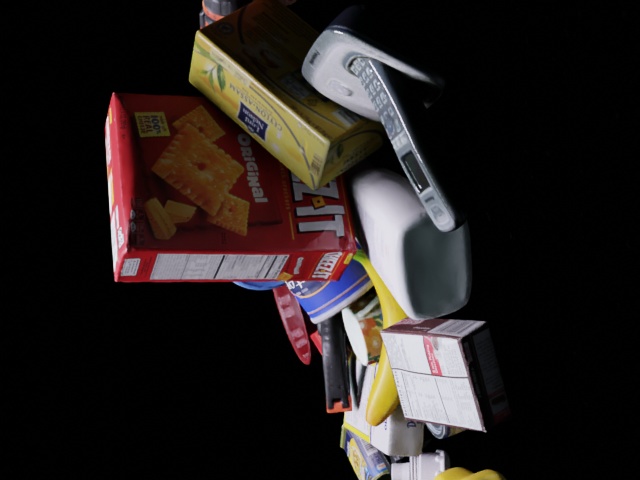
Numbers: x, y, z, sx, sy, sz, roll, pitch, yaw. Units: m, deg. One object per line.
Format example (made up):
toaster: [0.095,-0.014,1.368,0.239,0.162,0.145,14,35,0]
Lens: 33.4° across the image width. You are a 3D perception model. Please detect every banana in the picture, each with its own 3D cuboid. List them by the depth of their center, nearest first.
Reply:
banana: [0.068,0.092,1.072,0.037,0.069,0.198,-104,5,-74]

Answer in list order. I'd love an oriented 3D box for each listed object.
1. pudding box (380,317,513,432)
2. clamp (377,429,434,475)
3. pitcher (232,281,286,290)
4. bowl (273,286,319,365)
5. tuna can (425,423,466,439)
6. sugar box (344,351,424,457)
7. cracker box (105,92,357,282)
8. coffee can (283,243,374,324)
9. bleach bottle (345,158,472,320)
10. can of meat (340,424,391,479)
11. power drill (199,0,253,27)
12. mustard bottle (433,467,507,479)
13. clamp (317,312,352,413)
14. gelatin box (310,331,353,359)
pudding box: [0.109,0.117,0.940,0.114,0.039,0.090,-2,108,57]
clamp: [0.105,0.266,1.235,0.172,0.039,0.120,178,83,-78]
pitcher: [-0.088,-0.047,1.296,0.243,0.145,0.149,-107,-1,-49]
bowl: [-0.019,0.088,1.478,0.162,0.055,0.162,162,90,-78]
tuna can: [0.117,0.148,1.034,0.086,0.033,0.086,162,90,-77]
sugar box: [0.072,0.180,1.192,0.176,0.048,0.093,-177,91,-74]
cracker box: [-0.084,-0.048,0.980,0.072,0.213,0.164,121,145,-58]
coffee can: [-0.007,0.001,1.112,0.140,0.102,0.103,53,168,-4]
bleach bottle: [0.060,-0.024,0.981,0.251,0.068,0.102,-126,25,-61]
can of meat: [0.069,0.275,1.359,0.102,0.057,0.084,92,154,-59]
power drill: [-0.050,-0.197,1.089,0.188,0.057,0.184,45,157,23]
mustard bottle: [0.144,0.269,1.030,0.192,0.058,0.096,135,115,-76]
clamp: [0.016,0.093,1.239,0.164,0.036,0.210,48,-144,-82]
gelatin box: [0.034,0.153,1.324,0.089,0.030,0.073,48,-176,-33]
